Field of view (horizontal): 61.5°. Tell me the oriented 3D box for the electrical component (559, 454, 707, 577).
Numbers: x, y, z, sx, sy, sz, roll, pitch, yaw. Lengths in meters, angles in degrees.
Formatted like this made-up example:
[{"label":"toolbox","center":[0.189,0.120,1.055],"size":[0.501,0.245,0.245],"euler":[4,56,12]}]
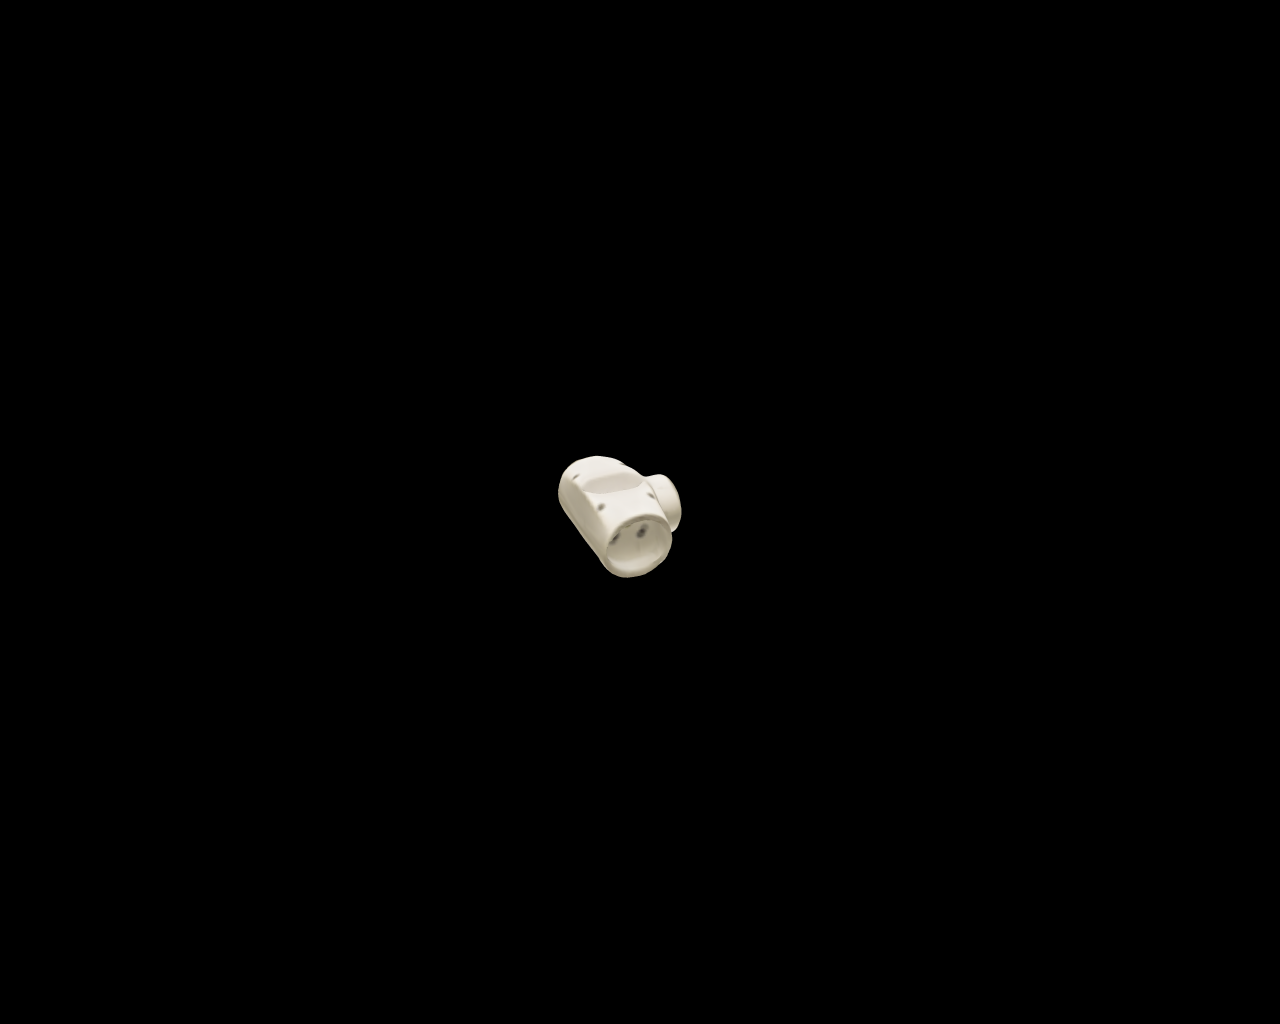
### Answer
[{"label":"electrical component","center":[0.001,-0.003,0.650],"size":[0.079,0.043,0.077],"euler":[-12,33,-19]}]
